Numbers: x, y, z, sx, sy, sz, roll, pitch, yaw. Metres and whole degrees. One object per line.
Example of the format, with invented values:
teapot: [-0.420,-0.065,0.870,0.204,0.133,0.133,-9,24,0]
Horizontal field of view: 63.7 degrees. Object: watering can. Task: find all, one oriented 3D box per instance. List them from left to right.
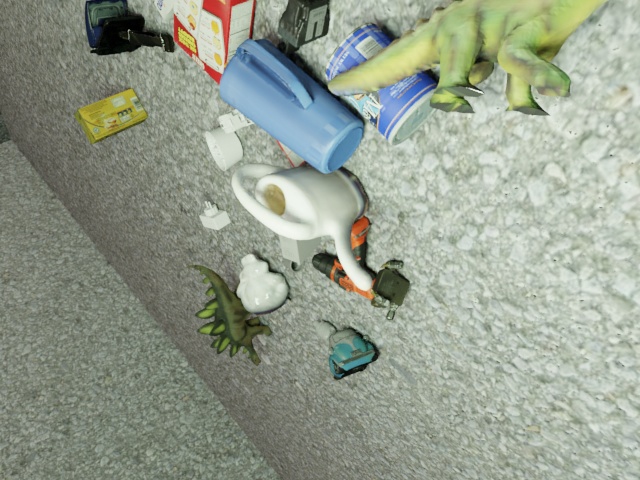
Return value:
watering can: [0.003,-0.045,0.896,0.351,0.227,0.102,38,127,26]

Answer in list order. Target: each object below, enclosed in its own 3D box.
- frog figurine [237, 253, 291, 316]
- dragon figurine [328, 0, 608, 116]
frog figurine: [-0.159,0.114,1.376,0.137,0.124,0.158,-13,102,22]
dragon figurine: [0.176,-0.262,0.549,0.412,0.122,0.241,16,101,36]
